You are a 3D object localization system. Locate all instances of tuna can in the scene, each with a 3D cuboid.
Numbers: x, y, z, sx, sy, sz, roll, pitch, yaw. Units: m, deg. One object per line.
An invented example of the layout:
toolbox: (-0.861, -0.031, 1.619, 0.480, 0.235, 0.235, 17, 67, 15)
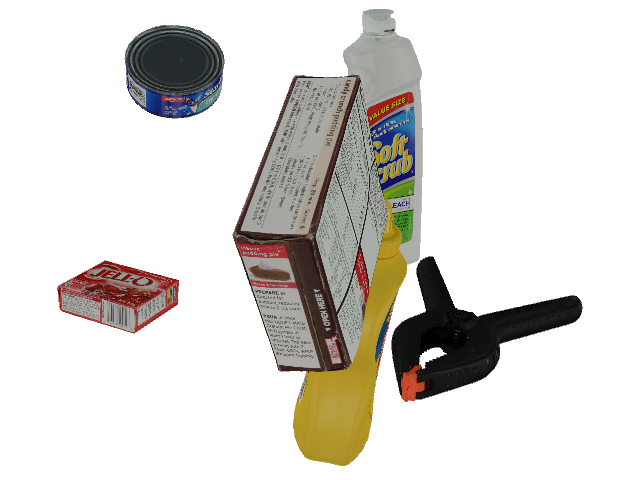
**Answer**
tuna can: (-0.128, -0.148, 0.936, 0.086, 0.086, 0.034, 0, -37, -8)

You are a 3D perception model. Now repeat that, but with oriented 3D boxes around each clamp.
clamp: (0.117, 0.077, 0.957, 0.165, 0.036, 0.209, 19, 33, 33)

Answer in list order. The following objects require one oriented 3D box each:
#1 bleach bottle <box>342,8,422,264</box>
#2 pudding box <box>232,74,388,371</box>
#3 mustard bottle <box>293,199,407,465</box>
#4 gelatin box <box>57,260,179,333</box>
bleach bottle: (0.049, -0.096, 1.039, 0.102, 0.251, 0.068, -9, 24, -17)
pudding box: (0.000, -0.009, 0.496, 0.039, 0.090, 0.113, -1, 44, 16)
mustard bottle: (0.023, 0.058, 0.757, 0.058, 0.192, 0.096, 11, 27, 2)
gelatin box: (-0.190, 0.051, 1.005, 0.089, 0.030, 0.073, 14, 24, 23)
